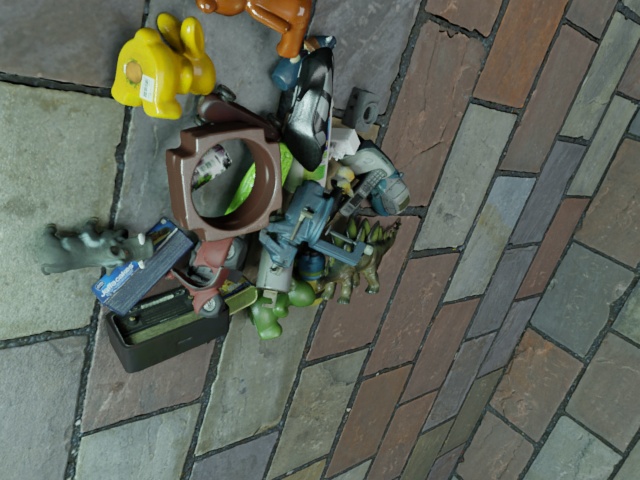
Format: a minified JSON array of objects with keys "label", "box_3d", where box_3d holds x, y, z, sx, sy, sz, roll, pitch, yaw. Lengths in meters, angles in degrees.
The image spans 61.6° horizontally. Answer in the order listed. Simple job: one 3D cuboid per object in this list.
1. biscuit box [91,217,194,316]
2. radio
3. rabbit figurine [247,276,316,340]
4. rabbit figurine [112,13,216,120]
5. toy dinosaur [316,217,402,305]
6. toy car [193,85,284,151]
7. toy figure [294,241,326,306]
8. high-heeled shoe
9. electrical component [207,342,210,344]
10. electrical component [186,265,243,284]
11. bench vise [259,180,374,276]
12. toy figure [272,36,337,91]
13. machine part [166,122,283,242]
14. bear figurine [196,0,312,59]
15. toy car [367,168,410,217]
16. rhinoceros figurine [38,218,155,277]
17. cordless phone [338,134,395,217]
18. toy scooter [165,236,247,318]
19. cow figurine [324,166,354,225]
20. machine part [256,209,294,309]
[{"label":"biscuit box","box_3d":[-0.346,0.051,1.051,0.202,0.059,0.062,-47,142,-10]},{"label":"radio","box_3d":[-0.315,0.173,1.114,0.229,0.131,0.073,-18,129,-36]},{"label":"rabbit figurine","box_3d":[-0.098,0.137,1.324,0.170,0.121,0.158,-20,110,-16]},{"label":"rabbit figurine","box_3d":[-0.243,-0.287,0.890,0.173,0.122,0.162,-18,121,-54]},{"label":"toy dinosaur","box_3d":[0.112,0.042,1.421,0.471,0.105,0.198,-22,119,-58]},{"label":"toy car","box_3d":[-0.154,-0.231,1.043,0.089,0.053,0.202,-50,145,18]},{"label":"toy figure","box_3d":[-0.025,0.089,1.387,0.089,0.082,0.179,-31,138,-31]},{"label":"high-heeled shoe","box_3d":[-0.009,-0.261,1.089,0.248,0.086,0.145,87,25,-58]},{"label":"electrical component","box_3d":[-0.264,0.191,1.252,0.078,0.045,0.102,-50,155,-55]},{"label":"electrical component","box_3d":[-0.223,0.067,1.163,0.119,0.048,0.075,30,96,-23]},{"label":"bench vise","box_3d":[-0.004,-0.002,1.156,0.129,0.241,0.223,140,-27,-75]},{"label":"toy figure","box_3d":[-0.029,-0.361,1.072,0.154,0.064,0.057,-47,104,-16]},{"label":"machine part","box_3d":[-0.174,-0.111,0.993,0.201,0.087,0.200,-18,119,-33]},{"label":"bear figurine","box_3d":[-0.118,-0.402,0.926,0.196,0.120,0.132,-1,166,-17]},{"label":"toy car","box_3d":[0.188,-0.119,1.435,0.109,0.103,0.161,-41,138,-14]},{"label":"rhinoceros figurine","box_3d":[-0.390,0.015,0.940,0.190,0.112,0.073,-6,120,-33]},{"label":"cordless phone","box_3d":[0.086,-0.152,1.325,0.184,0.089,0.146,-52,142,4]},{"label":"toy scooter","box_3d":[-0.235,0.056,1.086,0.075,0.135,0.184,63,48,-79]},{"label":"cow figurine","box_3d":[0.023,-0.095,1.259,0.068,0.098,0.167,33,107,-34]},{"label":"machine part","box_3d":[-0.095,0.034,1.223,0.079,0.079,0.243,24,69,-51]}]
